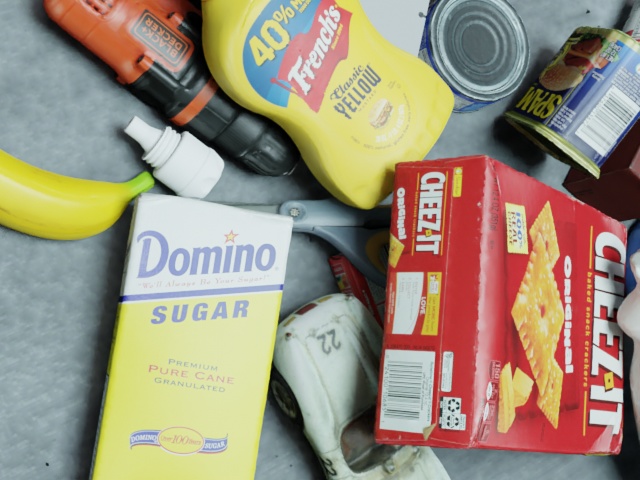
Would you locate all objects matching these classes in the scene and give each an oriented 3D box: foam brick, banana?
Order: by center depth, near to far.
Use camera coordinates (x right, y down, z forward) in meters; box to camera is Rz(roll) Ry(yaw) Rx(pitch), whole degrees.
[{"bbox_3d":[-0.191,-0.048,0.602,0.197,0.037,0.069,28,43,-23],"label":"banana"},{"bbox_3d":[0.227,-0.050,0.776,0.053,0.078,0.051,39,70,-17],"label":"foam brick"}]

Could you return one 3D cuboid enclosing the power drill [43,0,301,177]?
[{"bbox_3d":[-0.052,-0.155,0.667,0.184,0.057,0.187,38,68,-23],"label":"power drill"}]

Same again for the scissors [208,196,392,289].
[{"bbox_3d":[-0.004,0.001,0.669,0.201,0.016,0.096,-12,68,-20],"label":"scissors"}]

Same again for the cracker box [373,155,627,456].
[{"bbox_3d":[0.124,0.051,0.671,0.213,0.072,0.164,16,76,-51],"label":"cracker box"}]

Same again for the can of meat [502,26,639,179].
[{"bbox_3d":[0.182,-0.097,0.732,0.057,0.102,0.084,36,97,-14],"label":"can of meat"}]

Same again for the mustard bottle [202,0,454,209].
[{"bbox_3d":[-0.011,-0.111,0.624,0.191,0.058,0.096,42,83,-26],"label":"mustard bottle"}]

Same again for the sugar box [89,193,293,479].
[{"bbox_3d":[-0.075,0.066,0.619,0.093,0.048,0.176,9,87,-13],"label":"sugar box"}]

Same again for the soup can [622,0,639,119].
[{"bbox_3d":[0.256,-0.138,0.806,0.068,0.069,0.102,34,70,-18],"label":"soup can"}]

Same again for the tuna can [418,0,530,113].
[{"bbox_3d":[0.105,-0.135,0.753,0.086,0.034,0.086,3,82,-25],"label":"tuna can"}]

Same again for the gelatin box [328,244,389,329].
[{"bbox_3d":[0.059,0.030,0.712,0.089,0.030,0.073,-21,91,-25],"label":"gelatin box"}]

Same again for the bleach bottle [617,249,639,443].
[{"bbox_3d":[0.253,0.116,0.723,0.102,0.068,0.251,-24,113,5],"label":"bleach bottle"}]

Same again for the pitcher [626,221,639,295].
[{"bbox_3d":[0.327,0.002,0.724,0.149,0.243,0.145,-38,100,-25],"label":"pitcher"}]
